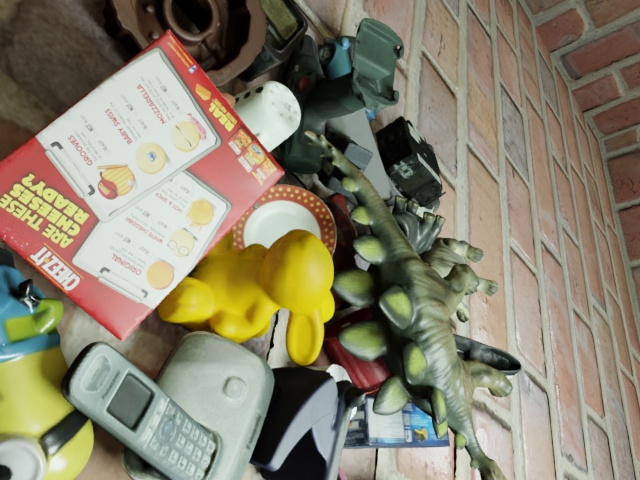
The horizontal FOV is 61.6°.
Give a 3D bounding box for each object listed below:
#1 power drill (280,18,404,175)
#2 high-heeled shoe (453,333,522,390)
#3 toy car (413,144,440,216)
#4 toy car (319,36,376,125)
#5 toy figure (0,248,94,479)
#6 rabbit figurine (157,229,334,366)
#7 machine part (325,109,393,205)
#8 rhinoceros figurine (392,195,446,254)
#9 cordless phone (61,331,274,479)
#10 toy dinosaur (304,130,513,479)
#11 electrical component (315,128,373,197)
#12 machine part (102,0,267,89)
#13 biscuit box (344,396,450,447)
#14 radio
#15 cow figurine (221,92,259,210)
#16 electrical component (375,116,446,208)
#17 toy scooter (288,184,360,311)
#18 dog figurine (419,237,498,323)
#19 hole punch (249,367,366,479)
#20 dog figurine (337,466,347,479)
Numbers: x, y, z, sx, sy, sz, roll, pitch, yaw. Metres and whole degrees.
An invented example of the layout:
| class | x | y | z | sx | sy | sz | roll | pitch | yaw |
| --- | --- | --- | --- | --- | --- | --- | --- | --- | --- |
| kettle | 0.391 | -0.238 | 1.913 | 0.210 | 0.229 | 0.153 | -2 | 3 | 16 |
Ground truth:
| class | x | y | z | sx | sy | sz | roll | pitch | yaw |
| --- | --- | --- | --- | --- | --- | --- | --- | --- | --- |
| power drill | 0.013 | -0.214 | 0.722 | 0.086 | 0.207 | 0.232 | 19 | 71 | -39 |
| high-heeled shoe | 0.196 | 0.164 | 0.820 | 0.248 | 0.145 | 0.086 | 40 | 44 | -36 |
| toy car | 0.178 | -0.124 | 1.010 | 0.073 | 0.056 | 0.202 | 22 | 56 | -38 |
| toy car | 0.069 | -0.281 | 0.908 | 0.109 | 0.103 | 0.161 | 10 | 64 | -48 |
| toy figure | -0.220 | 0.095 | 0.386 | 0.089 | 0.082 | 0.180 | -9 | 79 | -50 |
| rabbit figurine | -0.053 | 0.053 | 0.540 | 0.162 | 0.173 | 0.122 | 49 | 37 | -19 |
| machine part | 0.052 | -0.133 | 0.837 | 0.079 | 0.079 | 0.243 | -14 | 86 | -53 |
| rhinoceros figurine | 0.123 | -0.006 | 0.818 | 0.073 | 0.112 | 0.190 | 34 | 20 | 21 |
| cordless phone | -0.126 | 0.122 | 0.450 | 0.184 | 0.089 | 0.146 | 60 | 36 | -36 |
| toy dinosaur | 0.109 | 0.081 | 0.644 | 0.198 | 0.105 | 0.471 | -12 | 75 | -51 |
| electrical component | 0.035 | -0.103 | 0.748 | 0.047 | 0.074 | 0.119 | 17 | 16 | -36 |
| machine part | -0.150 | -0.253 | 0.604 | 0.179 | 0.056 | 0.179 | -4 | 98 | -33 |
| biscuit box | 0.101 | 0.250 | 0.729 | 0.202 | 0.063 | 0.059 | 23 | 56 | -45 |
| radio | -0.124 | -0.333 | 0.713 | 0.229 | 0.073 | 0.131 | 46 | 43 | -27 |
| cow figurine | -0.129 | -0.098 | 0.587 | 0.194 | 0.085 | 0.127 | 18 | 62 | -42 |
| electrical component | 0.150 | -0.137 | 0.899 | 0.114 | 0.058 | 0.134 | 41 | 31 | -36 |
| toy scooter | -0.001 | -0.002 | 0.711 | 0.135 | 0.075 | 0.184 | 35 | 46 | -37 |
| dog figurine | 0.178 | 0.048 | 0.906 | 0.190 | 0.121 | 0.172 | 13 | 28 | -29 |
| hole punch | -0.038 | 0.181 | 0.539 | 0.092 | 0.142 | 0.116 | 34 | 61 | -33 |
| dog figurine | 0.050 | 0.317 | 0.602 | 0.219 | 0.108 | 0.191 | 59 | 39 | -10 |
